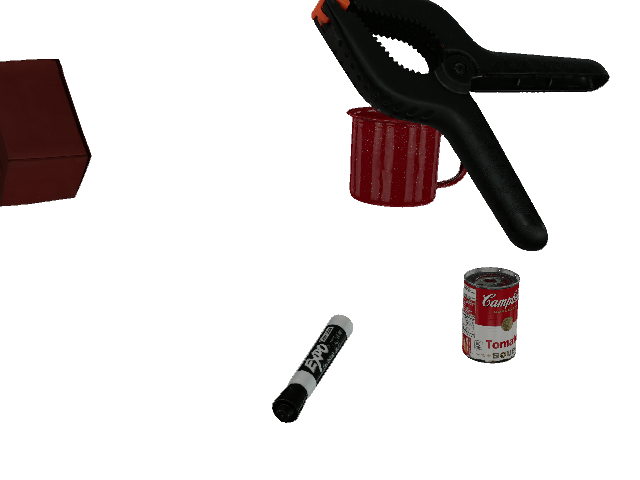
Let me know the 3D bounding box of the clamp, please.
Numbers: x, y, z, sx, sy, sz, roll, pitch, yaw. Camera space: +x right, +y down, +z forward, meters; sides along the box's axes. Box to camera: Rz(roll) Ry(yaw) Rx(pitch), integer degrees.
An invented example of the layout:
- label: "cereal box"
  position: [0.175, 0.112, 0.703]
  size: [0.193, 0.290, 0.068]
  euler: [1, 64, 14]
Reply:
- label: "clamp"
  position: [0.086, -0.095, 0.700]
  size: [0.210, 0.164, 0.036]
  euler: [25, -31, -9]

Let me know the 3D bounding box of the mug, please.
- label: "mug"
  position: [0.081, -0.078, 0.994]
  size: [0.117, 0.081, 0.093]
  euler: [2, 14, -2]

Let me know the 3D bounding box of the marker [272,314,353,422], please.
- label: "marker"
  position: [-0.005, 0.088, 0.739]
  size: [0.020, 0.020, 0.121]
  euler: [0, 25, 22]

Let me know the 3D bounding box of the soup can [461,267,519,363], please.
- label: "soup can"
  position: [0.209, 0.092, 1.319]
  size: [0.068, 0.102, 0.068]
  euler: [-1, 19, 0]

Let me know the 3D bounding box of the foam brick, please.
- label: "foam brick"
  position: [-0.185, -0.068, 0.676]
  size: [0.051, 0.078, 0.053]
  euler: [-9, -27, -30]
